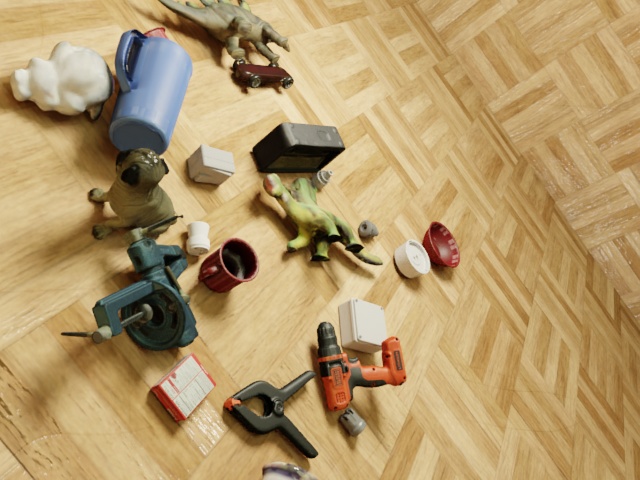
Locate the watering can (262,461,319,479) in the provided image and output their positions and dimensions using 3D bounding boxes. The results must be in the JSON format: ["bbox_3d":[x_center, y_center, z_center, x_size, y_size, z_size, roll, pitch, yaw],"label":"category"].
[{"bbox_3d":[-0.029,0.515,0.835,0.345,0.102,0.229,44,39,-16],"label":"watering can"}]

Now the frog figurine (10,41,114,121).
[{"bbox_3d":[-0.462,-0.292,0.927,0.159,0.122,0.138,2,82,-60],"label":"frog figurine"}]

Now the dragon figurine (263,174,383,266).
[{"bbox_3d":[0.004,-0.065,1.294,0.407,0.121,0.248,21,42,-49],"label":"dragon figurine"}]
